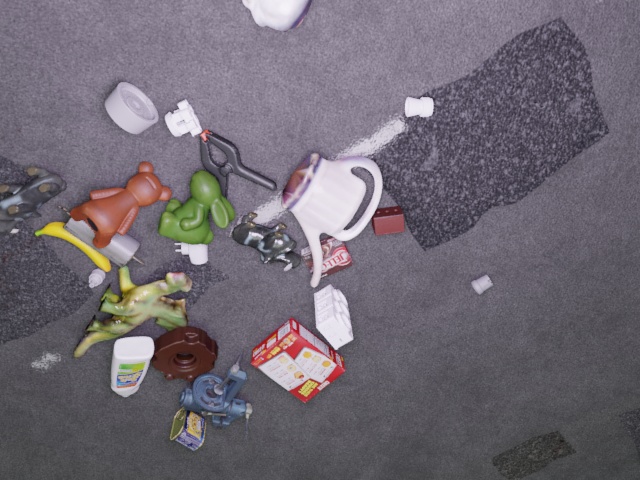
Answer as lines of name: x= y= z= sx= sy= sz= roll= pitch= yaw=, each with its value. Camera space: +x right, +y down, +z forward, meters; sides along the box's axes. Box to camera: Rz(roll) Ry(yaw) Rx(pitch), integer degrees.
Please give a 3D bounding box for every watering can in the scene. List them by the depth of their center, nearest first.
watering can: x=0.004 y=-0.063 z=1.244 sx=0.223 sy=0.345 sz=0.105 roll=30 pitch=10 yaw=-16

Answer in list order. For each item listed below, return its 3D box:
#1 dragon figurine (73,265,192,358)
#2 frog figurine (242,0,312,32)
dragon figurine: x=-0.469 y=0.207 z=1.359 sx=0.241 sy=0.403 sz=0.125 roll=24 pitch=31 yaw=-24
frog figurine: x=-0.098 y=-0.502 z=1.036 sx=0.158 sy=0.126 sz=0.135 roll=24 pitch=-48 yaw=-27
